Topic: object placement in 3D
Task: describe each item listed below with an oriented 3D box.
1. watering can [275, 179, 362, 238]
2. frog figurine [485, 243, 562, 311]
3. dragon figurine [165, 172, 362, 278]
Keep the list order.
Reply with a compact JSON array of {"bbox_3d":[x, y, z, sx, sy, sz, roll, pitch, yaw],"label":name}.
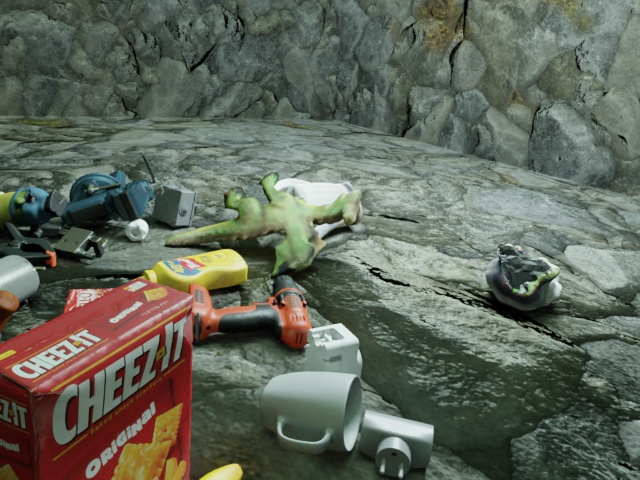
[{"bbox_3d":[0.004,-0.064,1.273,0.225,0.102,0.354,-4,34,-22],"label":"watering can"},{"bbox_3d":[0.398,0.085,1.005,0.137,0.124,0.157,6,-19,26],"label":"frog figurine"},{"bbox_3d":[-0.101,-0.016,1.069,0.412,0.119,0.247,-27,42,-12],"label":"dragon figurine"}]
